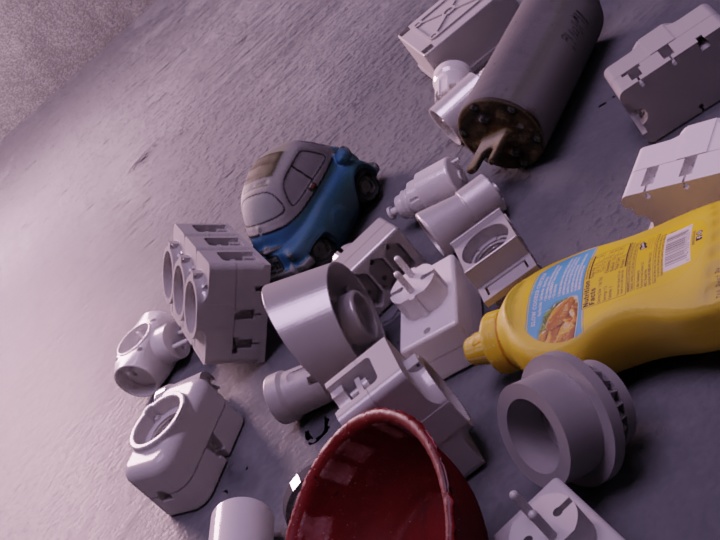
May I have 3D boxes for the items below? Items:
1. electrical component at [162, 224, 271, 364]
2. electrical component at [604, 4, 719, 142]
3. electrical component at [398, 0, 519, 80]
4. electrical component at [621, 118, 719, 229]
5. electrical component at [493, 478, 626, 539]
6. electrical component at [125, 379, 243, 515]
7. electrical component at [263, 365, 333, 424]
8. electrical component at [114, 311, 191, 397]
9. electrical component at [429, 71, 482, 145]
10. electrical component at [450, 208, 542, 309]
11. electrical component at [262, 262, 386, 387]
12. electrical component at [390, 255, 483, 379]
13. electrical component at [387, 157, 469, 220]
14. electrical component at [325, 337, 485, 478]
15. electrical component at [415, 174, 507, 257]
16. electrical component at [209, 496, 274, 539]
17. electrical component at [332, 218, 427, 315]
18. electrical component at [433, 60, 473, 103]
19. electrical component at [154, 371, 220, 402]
[{"bbox_3d":[-0.133,0.018,0.969,0.062,0.089,0.150,-1,16,-21],"label":"electrical component"},{"bbox_3d":[0.232,-0.146,0.788,0.089,0.050,0.055,-33,27,16],"label":"electrical component"},{"bbox_3d":[0.106,-0.244,1.103,0.109,0.056,0.108,-39,26,5],"label":"electrical component"},{"bbox_3d":[0.218,-0.056,0.668,0.089,0.050,0.055,-14,37,44],"label":"electrical component"},{"bbox_3d":[0.097,0.133,0.514,0.047,0.075,0.083,-43,26,-3],"label":"electrical component"},{"bbox_3d":[-0.141,0.136,0.850,0.054,0.059,0.095,-21,32,35],"label":"electrical component"},{"bbox_3d":[-0.044,0.090,0.813,0.046,0.040,0.040,-25,30,19],"label":"electrical component"},{"bbox_3d":[-0.190,0.074,1.030,0.079,0.044,0.077,-25,30,30],"label":"electrical component"},{"bbox_3d":[0.107,-0.157,0.983,0.081,0.043,0.043,-42,26,-2],"label":"electrical component"},{"bbox_3d":[0.100,0.001,0.727,0.042,0.063,0.081,-37,26,12],"label":"electrical component"},{"bbox_3d":[-0.023,0.044,0.790,0.064,0.099,0.099,-25,30,18],"label":"electrical component"},{"bbox_3d":[0.047,0.022,0.753,0.047,0.075,0.083,-30,28,21],"label":"electrical component"},{"bbox_3d":[0.057,-0.064,0.911,0.078,0.040,0.040,-27,29,27],"label":"electrical component"},{"bbox_3d":[0.031,0.090,0.653,0.056,0.089,0.050,-39,26,5],"label":"electrical component"},{"bbox_3d":[0.082,-0.045,0.849,0.065,0.044,0.044,-36,26,0],"label":"electrical component"},{"bbox_3d":[-0.078,0.191,0.698,0.043,0.043,0.081,-33,27,17],"label":"electrical component"},{"bbox_3d":[0.000,0.000,0.882,0.083,0.047,0.076,-44,26,-5],"label":"electrical component"},{"bbox_3d":[0.090,-0.174,1.038,0.040,0.040,0.046,-26,36,28],"label":"electrical component"},{"bbox_3d":[-0.146,0.111,0.920,0.046,0.040,0.040,-27,29,16],"label":"electrical component"}]
